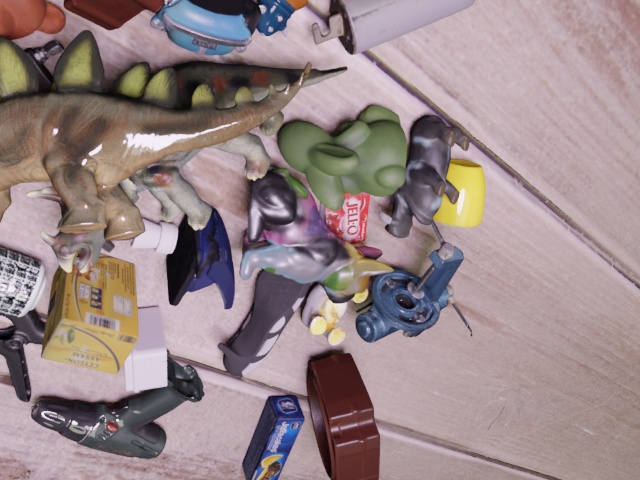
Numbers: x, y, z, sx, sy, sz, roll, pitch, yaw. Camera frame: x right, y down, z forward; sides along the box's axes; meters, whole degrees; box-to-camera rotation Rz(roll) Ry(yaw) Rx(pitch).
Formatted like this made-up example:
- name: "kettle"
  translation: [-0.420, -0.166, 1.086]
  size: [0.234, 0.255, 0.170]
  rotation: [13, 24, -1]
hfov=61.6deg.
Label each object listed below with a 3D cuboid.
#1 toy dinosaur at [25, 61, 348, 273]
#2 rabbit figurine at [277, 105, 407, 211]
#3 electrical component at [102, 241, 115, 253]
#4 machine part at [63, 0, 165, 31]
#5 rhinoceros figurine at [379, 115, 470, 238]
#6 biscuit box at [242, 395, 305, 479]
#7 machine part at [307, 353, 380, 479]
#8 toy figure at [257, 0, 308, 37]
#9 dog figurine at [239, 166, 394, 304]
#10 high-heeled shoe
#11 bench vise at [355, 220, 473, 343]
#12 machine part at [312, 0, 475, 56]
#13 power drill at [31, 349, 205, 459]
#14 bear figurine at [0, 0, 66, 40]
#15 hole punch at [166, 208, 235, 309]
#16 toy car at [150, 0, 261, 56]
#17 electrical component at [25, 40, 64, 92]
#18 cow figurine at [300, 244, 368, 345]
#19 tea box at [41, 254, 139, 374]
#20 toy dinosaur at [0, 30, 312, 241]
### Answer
- name: "toy dinosaur"
  translation: [-0.168, -0.134, 0.652]
  size: [0.405, 0.131, 0.192]
  rotation: [-45, 130, 1]
- name: "rabbit figurine"
  translation: [0.024, -0.107, 0.735]
  size: [0.170, 0.159, 0.121]
  rotation: [8, 129, -8]
- name: "electrical component"
  translation: [-0.303, -0.028, 0.721]
  size: [0.063, 0.021, 0.094]
  rotation: [-39, 119, 9]
- name: "machine part"
  translation: [-0.182, -0.288, 0.509]
  size: [0.056, 0.180, 0.179]
  rotation: [21, 113, -47]
- name: "rhinoceros figurine"
  translation: [0.149, -0.091, 0.805]
  size: [0.073, 0.112, 0.190]
  rotation: [-4, 113, -55]
- name: "biscuit box"
  translation: [-0.093, 0.395, 1.050]
  size: [0.059, 0.063, 0.202]
  rotation: [7, 119, -26]
- name: "machine part"
  translation: [0.037, 0.323, 0.966]
  size: [0.087, 0.202, 0.200]
  rotation: [-11, 125, -12]
- name: "toy figure"
  translation: [-0.023, -0.307, 0.631]
  size: [0.154, 0.058, 0.064]
  rotation: [-43, 120, 15]
- name: "dog figurine"
  translation: [-0.002, -0.002, 0.773]
  size: [0.219, 0.108, 0.191]
  rotation: [7, 107, -11]
- name: "high-heeled shoe"
  translation: [-0.071, 0.127, 0.891]
  size: [0.249, 0.086, 0.145]
  rotation: [-43, 151, -4]
- name: "bench vise"
  translation: [0.173, 0.085, 0.886]
  size: [0.223, 0.129, 0.240]
  rotation: [-6, 141, -29]
- name: "machine part"
  translation: [0.103, -0.297, 0.672]
  size: [0.243, 0.079, 0.079]
  rotation: [-25, 127, -5]
- name: "power drill"
  translation: [-0.311, 0.271, 0.879]
  size: [0.207, 0.086, 0.231]
  rotation: [-41, 128, 3]
- name: "bear figurine"
  translation: [-0.363, -0.206, 0.527]
  size: [0.196, 0.132, 0.120]
  rotation: [-14, 149, -7]
- name: "hole punch"
  translation: [-0.155, 0.026, 0.752]
  size: [0.092, 0.142, 0.115]
  rotation: [13, 130, -25]
- name: "toy car"
  translation: [-0.131, -0.261, 0.585]
  size: [0.109, 0.161, 0.103]
  rotation: [6, 156, -28]
- name: "electrical component"
  translation: [-0.326, -0.171, 0.610]
  size: [0.102, 0.045, 0.078]
  rotation: [-23, 128, -6]
- name: "cow figurine"
  translation: [0.026, 0.078, 0.885]
  size: [0.068, 0.098, 0.167]
  rotation: [28, 90, -27]
- name: "tea box"
  translation: [-0.299, 0.087, 0.708]
  size: [0.098, 0.170, 0.068]
  rotation: [24, 109, -30]
- name: "toy dinosaur"
  translation: [-0.235, -0.098, 0.530]
  size: [0.472, 0.105, 0.198]
  rotation: [-5, 85, -9]
